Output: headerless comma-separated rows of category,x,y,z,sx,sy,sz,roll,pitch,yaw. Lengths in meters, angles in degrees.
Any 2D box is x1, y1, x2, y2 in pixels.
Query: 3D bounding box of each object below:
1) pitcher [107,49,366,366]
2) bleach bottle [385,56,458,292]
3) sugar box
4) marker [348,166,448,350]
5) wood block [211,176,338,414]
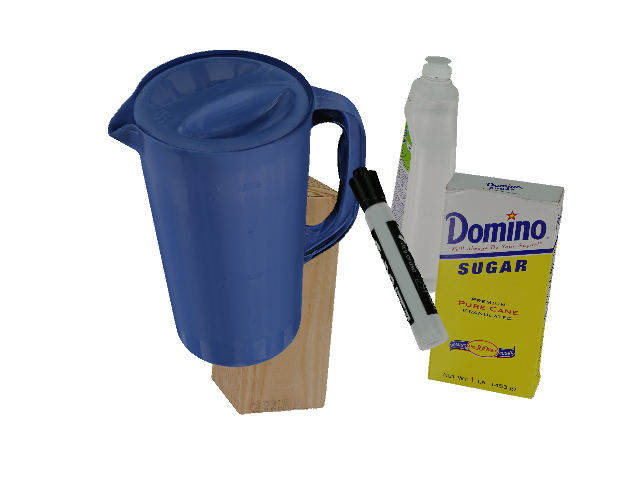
pitcher,-0.060,-0.018,0.842,0.149,0.243,0.144,25,48,26
bleach bottle,0.117,-0.075,1.179,0.068,0.251,0.102,0,25,-10
sugar box,0.143,0.038,0.882,0.093,0.176,0.048,8,24,16
marker,0.046,0.008,0.646,0.020,0.121,0.020,-19,-20,-8
wood block,-0.043,0.048,1.006,0.090,0.206,0.091,-1,16,-22
